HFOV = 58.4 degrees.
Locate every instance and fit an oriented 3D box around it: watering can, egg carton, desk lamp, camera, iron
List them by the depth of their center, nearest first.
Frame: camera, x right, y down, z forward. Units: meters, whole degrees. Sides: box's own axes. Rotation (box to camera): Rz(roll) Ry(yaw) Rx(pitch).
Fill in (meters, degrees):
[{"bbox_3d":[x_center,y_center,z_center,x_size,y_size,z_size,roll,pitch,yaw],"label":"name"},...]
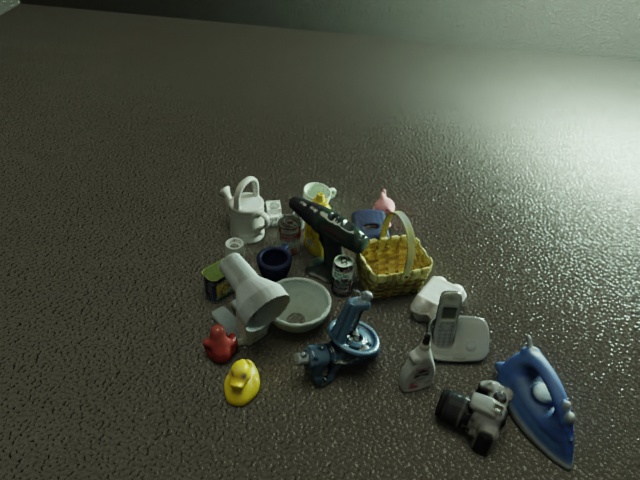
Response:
[{"bbox_3d":[0.321,0.349,1.199,0.136,0.101,0.143,20,42,19],"label":"camera"},{"bbox_3d":[0.475,0.331,1.203,0.119,0.141,0.257,-7,40,-13],"label":"iron"},{"bbox_3d":[-0.168,0.145,1.316,0.118,0.214,0.202,-26,48,-32],"label":"desk lamp"},{"bbox_3d":[0.301,0.157,1.459,0.107,0.069,0.151,25,44,24],"label":"egg carton"},{"bbox_3d":[-0.215,-0.095,1.622,0.172,0.194,0.101,12,40,10],"label":"watering can"}]

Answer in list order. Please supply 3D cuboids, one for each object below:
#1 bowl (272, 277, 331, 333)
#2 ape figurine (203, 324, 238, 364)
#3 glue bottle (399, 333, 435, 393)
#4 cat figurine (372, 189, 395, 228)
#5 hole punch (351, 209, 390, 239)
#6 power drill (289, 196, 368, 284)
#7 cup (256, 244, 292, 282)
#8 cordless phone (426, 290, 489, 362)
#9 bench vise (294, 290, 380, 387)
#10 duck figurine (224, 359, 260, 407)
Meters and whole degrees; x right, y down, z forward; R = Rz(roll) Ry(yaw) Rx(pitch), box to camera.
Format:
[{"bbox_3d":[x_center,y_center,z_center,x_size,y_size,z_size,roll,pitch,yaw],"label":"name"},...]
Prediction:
[{"bbox_3d":[-0.056,0.172,1.404,0.167,0.075,0.167,3,39,-2],"label":"bowl"},{"bbox_3d":[-0.228,0.229,1.304,0.078,0.092,0.076,2,39,-3],"label":"ape figurine"},{"bbox_3d":[0.218,0.261,1.241,0.078,0.173,0.037,-12,42,-19],"label":"glue bottle"},{"bbox_3d":[0.192,-0.101,1.728,0.067,0.118,0.128,6,39,2],"label":"cat figurine"},{"bbox_3d":[0.146,-0.028,1.655,0.109,0.091,0.101,-4,40,-10],"label":"hole punch"},{"bbox_3d":[0.014,0.005,1.509,0.229,0.208,0.076,22,42,20],"label":"power drill"},{"bbox_3d":[-0.114,0.071,1.507,0.091,0.095,0.118,18,41,16],"label":"cup"},{"bbox_3d":[0.326,0.195,1.323,0.147,0.185,0.094,0,39,-5],"label":"cordless phone"},{"bbox_3d":[0.051,0.217,1.242,0.121,0.220,0.208,33,47,31],"label":"bench vise"},{"bbox_3d":[-0.169,0.293,1.235,0.077,0.086,0.104,10,39,7],"label":"duck figurine"}]
